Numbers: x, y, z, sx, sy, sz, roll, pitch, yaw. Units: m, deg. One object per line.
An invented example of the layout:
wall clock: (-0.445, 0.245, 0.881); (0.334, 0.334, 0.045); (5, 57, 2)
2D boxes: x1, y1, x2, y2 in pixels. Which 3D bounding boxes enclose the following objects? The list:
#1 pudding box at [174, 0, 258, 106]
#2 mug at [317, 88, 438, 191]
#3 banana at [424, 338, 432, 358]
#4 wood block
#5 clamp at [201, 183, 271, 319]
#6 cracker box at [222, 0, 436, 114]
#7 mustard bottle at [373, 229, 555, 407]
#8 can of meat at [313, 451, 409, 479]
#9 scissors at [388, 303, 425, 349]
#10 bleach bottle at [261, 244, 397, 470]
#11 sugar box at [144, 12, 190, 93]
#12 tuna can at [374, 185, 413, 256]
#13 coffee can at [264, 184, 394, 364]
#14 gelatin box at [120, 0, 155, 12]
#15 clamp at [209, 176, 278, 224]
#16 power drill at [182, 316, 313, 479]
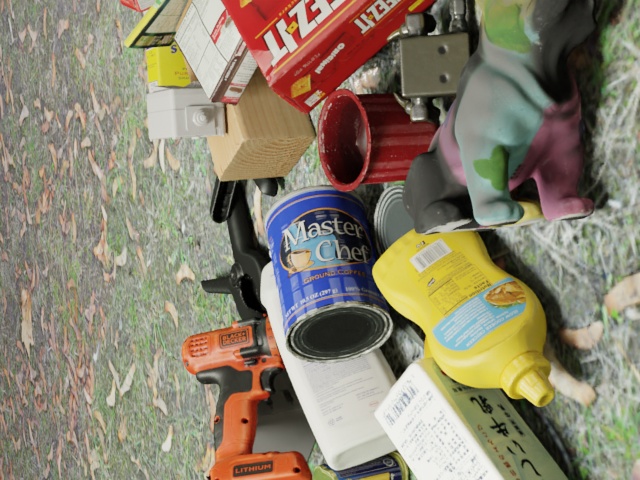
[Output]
pudding box: (-0.105, -0.212, 1.123); (0.090, 0.039, 0.113); (-57, 47, 35)
mug: (0.049, -0.098, 0.990); (0.117, 0.081, 0.093); (41, 129, 51)
banana: (0.110, 0.183, 0.976); (0.070, 0.037, 0.198); (26, 117, 55)
wood block: (-0.088, -0.180, 1.214); (0.091, 0.090, 0.206); (-49, 54, 54)
clamp: (-0.091, 0.032, 1.309); (0.210, 0.036, 0.165); (43, 130, 52)
cracker box: (-0.012, -0.253, 1.012); (0.164, 0.072, 0.214); (-40, 53, 18)
mustard bottle: (0.128, 0.064, 0.872); (0.192, 0.096, 0.058); (53, 173, 42)
can of meat: (0.041, 0.267, 1.068); (0.058, 0.083, 0.102); (7, 101, 60)
scissors: (0.048, 0.064, 1.089); (0.202, 0.016, 0.096); (60, 144, 36)
bleach bottle: (0.009, 0.099, 1.077); (0.068, 0.102, 0.251); (78, 170, -59)
sugar box: (-0.169, -0.219, 1.346); (0.048, 0.093, 0.176); (6, 101, 60)
tuna can: (0.086, -0.009, 0.989); (0.086, 0.033, 0.086); (17, 110, 59)
coffee can: (0.007, 0.032, 1.022); (0.103, 0.102, 0.140); (120, 148, -46)
gelatin box: (-0.195, -0.307, 1.280); (0.073, 0.089, 0.030); (38, 151, 57)
clamp: (-0.105, -0.106, 1.294); (0.120, 0.039, 0.171); (-30, 60, 37)
power drill: (-0.053, 0.168, 1.120); (0.057, 0.184, 0.187); (57, -156, -58)
